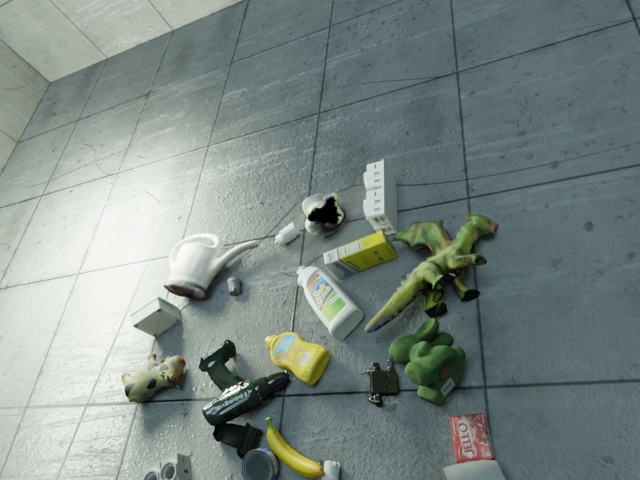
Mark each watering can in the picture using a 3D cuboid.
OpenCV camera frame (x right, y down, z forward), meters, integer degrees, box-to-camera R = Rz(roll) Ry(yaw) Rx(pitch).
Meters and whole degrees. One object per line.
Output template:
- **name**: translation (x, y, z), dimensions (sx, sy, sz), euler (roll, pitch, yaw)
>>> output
- **watering can**: translation (-0.361, 0.079, 1.625), dimensions (0.347, 0.102, 0.229), euler (1, 60, 32)

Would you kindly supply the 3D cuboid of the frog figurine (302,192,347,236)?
- **frog figurine**: translation (0.005, -0.078, 1.543), dimensions (0.138, 0.122, 0.159), euler (-62, 14, -7)

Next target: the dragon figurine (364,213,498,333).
- **dragon figurine**: translation (0.262, 0.054, 1.276), dimensions (0.410, 0.119, 0.248), euler (-24, 41, 3)
